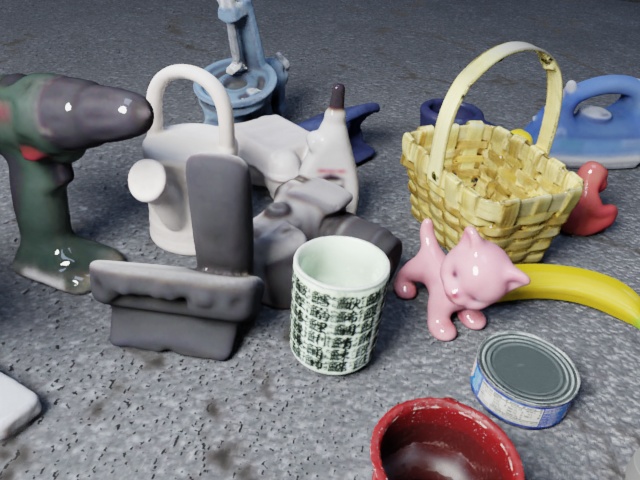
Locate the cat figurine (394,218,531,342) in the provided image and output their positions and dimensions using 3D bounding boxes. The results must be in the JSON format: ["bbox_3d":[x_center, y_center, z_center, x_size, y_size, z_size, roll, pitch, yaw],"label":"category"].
[{"bbox_3d":[0.132,0.028,0.546,0.067,0.118,0.127,-13,38,-25],"label":"cat figurine"}]

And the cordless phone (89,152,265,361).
[{"bbox_3d":[-0.120,0.003,0.485,0.147,0.185,0.094,4,34,-2],"label":"cordless phone"}]

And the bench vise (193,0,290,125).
[{"bbox_3d":[-0.116,-0.263,0.851,0.121,0.220,0.207,8,34,4],"label":"bench vise"}]

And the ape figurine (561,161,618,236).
[{"bbox_3d":[0.337,-0.056,0.726,0.076,0.092,0.077,-7,36,-18],"label":"ape figurine"}]

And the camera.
[{"bbox_3d":[0.005,0.002,0.581,0.136,0.101,0.143,23,37,24],"label":"camera"}]

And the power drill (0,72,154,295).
[{"bbox_3d":[-0.246,-0.057,0.535,0.229,0.208,0.076,16,35,15],"label":"power drill"}]

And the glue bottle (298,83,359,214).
[{"bbox_3d":[0.012,-0.097,0.664,0.078,0.173,0.037,-3,35,-12],"label":"glue bottle"}]

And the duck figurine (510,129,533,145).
[{"bbox_3d":[0.274,-0.116,0.812,0.077,0.086,0.104,12,34,9],"label":"duck figurine"}]

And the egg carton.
[{"bbox_3d":[-0.060,-0.115,0.773,0.107,0.069,0.149,-25,44,-37],"label":"egg carton"}]

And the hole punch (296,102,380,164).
[{"bbox_3d":[0.022,-0.164,0.840,0.100,0.091,0.109,28,40,30],"label":"hole punch"}]

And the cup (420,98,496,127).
[{"bbox_3d":[0.196,-0.143,0.832,0.117,0.095,0.092,27,39,29],"label":"cup"}]

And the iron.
[{"bbox_3d":[0.427,-0.197,0.905,0.259,0.141,0.118,-5,35,-15],"label":"iron"}]

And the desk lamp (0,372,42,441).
[{"bbox_3d":[-0.311,0.032,0.387,0.202,0.214,0.118,20,36,20],"label":"desk lamp"}]

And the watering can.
[{"bbox_3d":[-0.136,-0.084,0.604,0.101,0.194,0.172,1,34,-7],"label":"watering can"}]
